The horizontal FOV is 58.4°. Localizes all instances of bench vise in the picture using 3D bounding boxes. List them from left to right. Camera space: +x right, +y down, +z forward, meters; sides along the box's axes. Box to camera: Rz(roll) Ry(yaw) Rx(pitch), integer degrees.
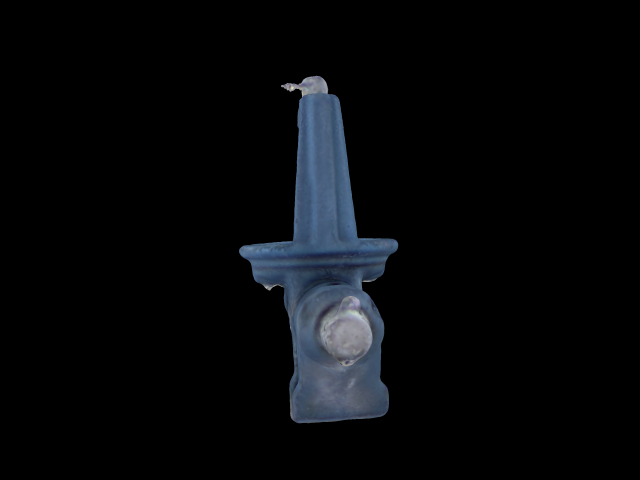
[{"bbox_3d":[0.015,0.000,0.405,0.122,0.220,0.206,-8,19,-24],"label":"bench vise"}]
